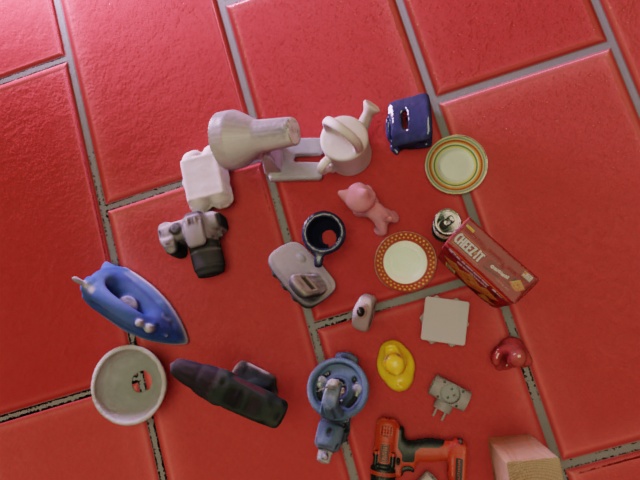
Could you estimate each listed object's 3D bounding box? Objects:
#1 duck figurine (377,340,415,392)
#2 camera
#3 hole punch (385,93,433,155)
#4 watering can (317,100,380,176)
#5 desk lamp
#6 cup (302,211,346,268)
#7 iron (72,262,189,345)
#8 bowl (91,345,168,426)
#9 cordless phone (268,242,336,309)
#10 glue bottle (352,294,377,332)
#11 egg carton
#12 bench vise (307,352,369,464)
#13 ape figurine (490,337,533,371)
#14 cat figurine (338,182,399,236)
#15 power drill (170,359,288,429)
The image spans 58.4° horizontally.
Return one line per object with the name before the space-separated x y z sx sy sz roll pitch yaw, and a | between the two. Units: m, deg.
duck figurine | 0.153 0.256 1.158 0.077 0.086 0.104 -15 80 6
camera | -0.269 0.015 1.244 0.143 0.101 0.137 -16 80 5
hole punch | 0.191 -0.249 1.226 0.101 0.091 0.109 -5 81 7
watering can | 0.054 -0.212 1.186 0.100 0.194 0.173 18 84 10
desk lamp | -0.106 -0.199 1.196 0.203 0.213 0.118 -1 81 8
cup | 0.011 0.004 1.210 0.091 0.095 0.118 8 83 9
iron | -0.405 0.148 1.222 0.258 0.141 0.119 32 87 11
bowl | -0.397 0.309 1.231 0.167 0.075 0.167 -1 81 8
cordless phone | -0.047 0.067 1.163 0.094 0.185 0.147 -45 78 0
glue bottle | 0.086 0.143 1.140 0.037 0.173 0.078 15 84 10
egg carton | -0.252 -0.134 1.280 0.107 0.069 0.150 -15 80 5
bench vise | 0.037 0.324 1.096 0.121 0.220 0.207 -7 81 7
ape figurine | 0.381 0.229 1.128 0.077 0.092 0.076 21 85 11
cat figurine | 0.102 -0.073 1.198 0.127 0.118 0.067 39 88 11
power drill | -0.164 0.293 1.133 0.229 0.208 0.076 23 85 11
